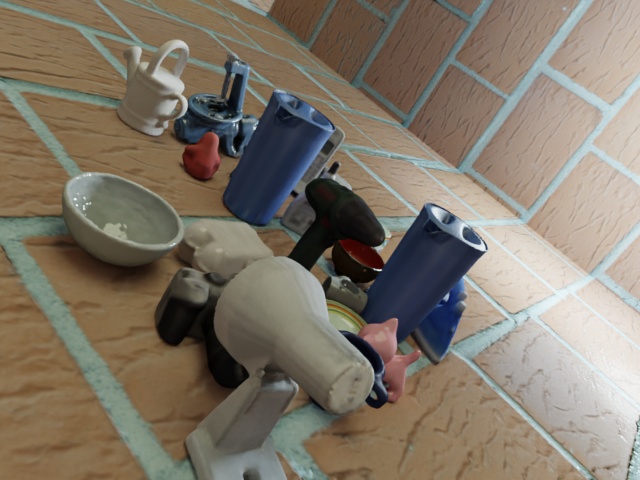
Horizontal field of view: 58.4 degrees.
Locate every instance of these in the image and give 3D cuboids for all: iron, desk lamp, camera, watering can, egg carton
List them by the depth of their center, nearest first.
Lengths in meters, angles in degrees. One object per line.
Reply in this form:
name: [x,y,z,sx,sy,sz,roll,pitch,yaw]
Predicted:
desk lamp: [-0.043,0.152,0.585,0.118,0.213,0.202,13,31,-42]
camera: [-0.120,0.107,0.719,0.144,0.100,0.136,22,25,-28]
egg carton: [-0.145,0.021,0.896,0.151,0.069,0.107,3,38,-52]
iron: [0.243,0.117,1.141,0.119,0.141,0.258,27,23,-17]
watering can: [-0.334,-0.324,1.164,0.173,0.194,0.101,31,23,-7]

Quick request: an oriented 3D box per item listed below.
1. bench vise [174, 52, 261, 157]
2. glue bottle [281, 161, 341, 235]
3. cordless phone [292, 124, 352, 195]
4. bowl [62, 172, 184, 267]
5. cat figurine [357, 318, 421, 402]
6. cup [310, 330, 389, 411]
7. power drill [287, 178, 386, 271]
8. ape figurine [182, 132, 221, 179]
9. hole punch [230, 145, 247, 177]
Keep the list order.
bench vise: [-0.201,-0.305,1.274,0.121,0.219,0.208,42,24,18]
glue bottle: [-0.006,-0.088,1.168,0.078,0.173,0.037,30,23,-10]
cordless phone: [0.023,-0.165,1.346,0.147,0.185,0.094,35,22,3]
bowl: [-0.276,-0.016,0.783,0.168,0.074,0.167,29,23,-13]
cat figurine: [0.094,0.172,0.860,0.128,0.117,0.067,23,25,-26]
cup: [0.035,0.193,0.765,0.092,0.095,0.117,7,35,-48]
power drill: [0.009,0.003,0.960,0.076,0.208,0.229,19,27,-33]
ape figurine: [-0.229,-0.173,1.140,0.078,0.092,0.076,26,24,-19]
hole punch: [-0.127,-0.155,1.244,0.108,0.091,0.101,35,22,2]
